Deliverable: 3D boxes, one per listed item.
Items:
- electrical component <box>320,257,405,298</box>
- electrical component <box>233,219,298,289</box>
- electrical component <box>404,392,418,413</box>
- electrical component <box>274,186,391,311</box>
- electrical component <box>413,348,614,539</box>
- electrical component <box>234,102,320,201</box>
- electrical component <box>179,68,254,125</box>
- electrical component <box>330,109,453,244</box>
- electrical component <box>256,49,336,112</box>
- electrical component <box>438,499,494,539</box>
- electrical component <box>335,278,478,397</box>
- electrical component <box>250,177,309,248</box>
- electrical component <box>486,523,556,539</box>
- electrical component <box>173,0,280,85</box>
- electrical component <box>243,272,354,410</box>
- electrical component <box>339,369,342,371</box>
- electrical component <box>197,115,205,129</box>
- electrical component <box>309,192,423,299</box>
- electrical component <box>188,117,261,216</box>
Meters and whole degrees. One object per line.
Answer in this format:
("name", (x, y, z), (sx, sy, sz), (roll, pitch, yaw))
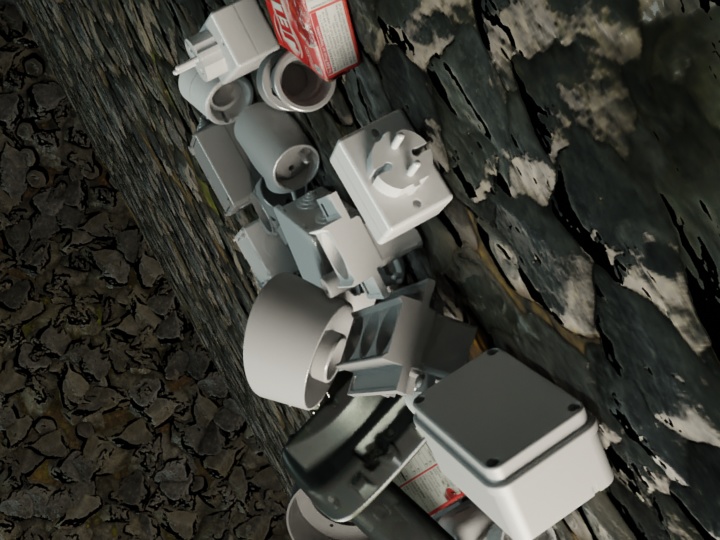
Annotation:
("electrical component", (0.000, 0.000, 0.821), (0.048, 0.062, 0.048), (55, 163, 25))
("electrical component", (-0.083, -0.023, 1.076), (0.061, 0.061, 0.096), (61, 166, -1))
("electrical component", (0.075, 0.117, 0.822), (0.079, 0.044, 0.077), (66, 166, -18))
("electrical component", (-0.022, -0.015, 0.898), (0.100, 0.048, 0.099), (39, 154, 57))
("electrical component", (0.092, 0.104, 0.668), (0.113, 0.078, 0.057), (35, 153, 61))
("electrical component", (-0.067, -0.092, 0.918), (0.077, 0.043, 0.079), (48, 161, 42))
("electrical component", (-0.129, -0.165, 0.977), (0.047, 0.055, 0.055), (46, 160, 36))
("electrical component", (0.022, -0.062, 0.654), (0.065, 0.047, 0.076), (60, 166, 6))
("electrical component", (-0.046, -0.134, 0.758), (0.045, 0.045, 0.055), (65, 166, -17))
("electrical component", (0.114, 0.247, 0.922), (0.095, 0.054, 0.059), (61, 166, 0))
("electrical component", (0.033, 0.055, 0.772), (0.063, 0.078, 0.121), (20, 167, -13))
("electrical component", (-0.062, -0.047, 0.988), (0.079, 0.044, 0.077), (58, 166, 12))
("electrical component", (0.123, 0.217, 0.851), (0.043, 0.043, 0.081), (59, 166, 10))
("electrical component", (-0.114, -0.174, 0.856), (0.047, 0.076, 0.083), (63, 166, -8))
("electrical component", (-0.047, 0.057, 0.840), (0.064, 0.099, 0.099), (20, 152, 15))
("electrical component", (-0.003, 0.046, 0.950), (0.065, 0.047, 0.077), (58, 146, -7))
("electrical component", (-0.145, -0.144, 1.095), (0.048, 0.048, 0.062), (50, 156, 37))
("electrical component", (0.006, -0.022, 0.754), (0.081, 0.064, 0.042), (63, 167, -6))
("electrical component", (-0.123, -0.110, 1.043), (0.096, 0.061, 0.062), (61, 166, -1))
